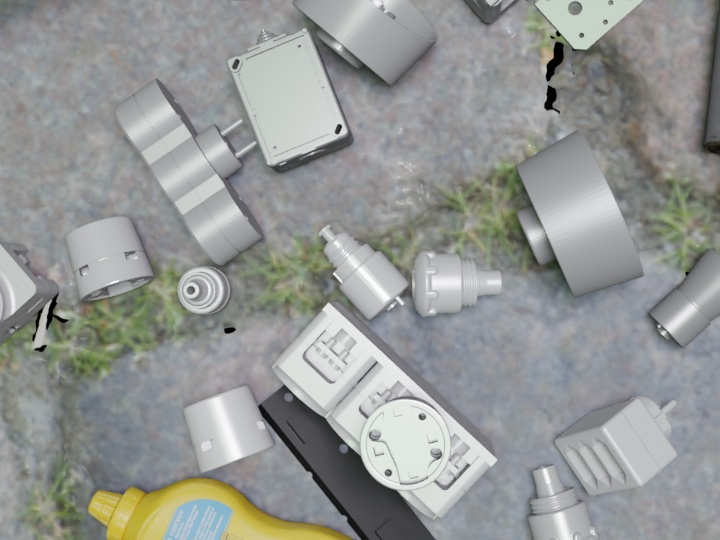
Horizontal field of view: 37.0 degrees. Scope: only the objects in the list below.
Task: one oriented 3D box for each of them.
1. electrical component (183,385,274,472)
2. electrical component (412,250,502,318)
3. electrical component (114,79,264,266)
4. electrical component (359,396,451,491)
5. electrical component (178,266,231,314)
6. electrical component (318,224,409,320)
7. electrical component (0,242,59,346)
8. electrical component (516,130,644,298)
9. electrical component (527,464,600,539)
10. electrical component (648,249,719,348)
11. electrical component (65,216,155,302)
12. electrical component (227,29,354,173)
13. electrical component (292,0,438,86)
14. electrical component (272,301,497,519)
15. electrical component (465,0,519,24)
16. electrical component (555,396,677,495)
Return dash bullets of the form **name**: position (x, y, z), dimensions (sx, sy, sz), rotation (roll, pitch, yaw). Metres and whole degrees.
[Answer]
- **electrical component**: position (-0.095, 0.112, 0.767), dimensions (0.055, 0.055, 0.047), rotation (-21, 84, 4)
- **electrical component**: position (0.069, 0.009, 0.762), dimensions (0.062, 0.048, 0.048), rotation (-1, 89, -3)
- **electrical component**: position (-0.108, -0.080, 0.771), dimensions (0.074, 0.052, 0.138), rotation (-34, 87, 3)
- **electrical component**: position (0.029, 0.105, 0.669), dimensions (0.055, 0.047, 0.055), rotation (0, 89, 4)
- **electrical component**: position (-0.113, 0.014, 0.765), dimensions (0.035, 0.061, 0.035), rotation (0, 89, 4)
- **electrical component**: position (0.000, 0.000, 0.768), dimensions (0.040, 0.040, 0.078), rotation (-42, 86, 2)
- **electrical component**: position (-0.274, 0.026, 0.780), dimensions (0.089, 0.056, 0.050), rotation (-42, 86, 2)
- **electrical component**: position (0.141, -0.033, 0.728), dimensions (0.060, 0.108, 0.108), rotation (-24, 87, 9)
- **electrical component**: position (0.138, 0.168, 0.754), dimensions (0.048, 0.048, 0.062), rotation (-16, 81, 4)
- **electrical component**: position (0.235, 0.023, 0.751), dimensions (0.065, 0.044, 0.044), rotation (-44, 86, 7)
- **electrical component**: position (-0.182, -0.008, 0.775), dimensions (0.055, 0.055, 0.047), rotation (-20, 84, 4)
- **electrical component**: position (-0.050, -0.124, 0.764), dimensions (0.062, 0.061, 0.096), rotation (-22, 88, 4)
- **electrical component**: position (0.004, -0.176, 0.745), dimensions (0.099, 0.099, 0.064), rotation (40, 98, 4)
- **electrical component**: position (0.016, 0.095, 0.740), dimensions (0.150, 0.089, 0.061), rotation (43, 92, 4)
- **electrical component**: position (0.119, -0.258, 0.753), dimensions (0.150, 0.062, 0.089), rotation (-40, 87, 3)
- **electrical component**: position (0.188, 0.113, 0.744), dimensions (0.077, 0.066, 0.047), rotation (-32, 86, -26)
